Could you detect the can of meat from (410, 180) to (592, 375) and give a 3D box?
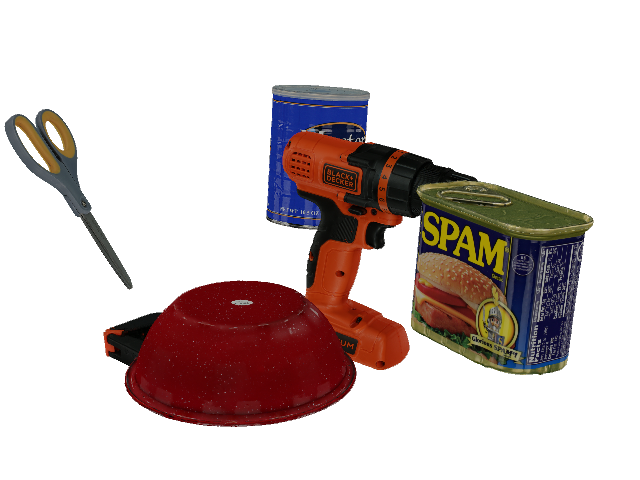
[{"bbox_3d":[0.096,0.019,0.593,0.057,0.084,0.102,-7,20,-33],"label":"can of meat"}]

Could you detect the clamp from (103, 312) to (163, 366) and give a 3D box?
[{"bbox_3d":[-0.120,0.094,1.036,0.171,0.039,0.120,8,26,5],"label":"clamp"}]

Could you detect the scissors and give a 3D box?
[{"bbox_3d":[-0.239,-0.051,1.066,0.016,0.201,0.096,-25,27,23],"label":"scissors"}]

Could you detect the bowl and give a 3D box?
[{"bbox_3d":[-0.055,0.068,0.737,0.162,0.055,0.162,0,17,0],"label":"bowl"}]

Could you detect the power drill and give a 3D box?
[{"bbox_3d":[0.046,0.011,0.901,0.185,0.188,0.057,19,25,30],"label":"power drill"}]

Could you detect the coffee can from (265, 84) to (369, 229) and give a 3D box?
[{"bbox_3d":[-0.004,-0.090,1.129,0.103,0.140,0.103,3,12,-1],"label":"coffee can"}]
